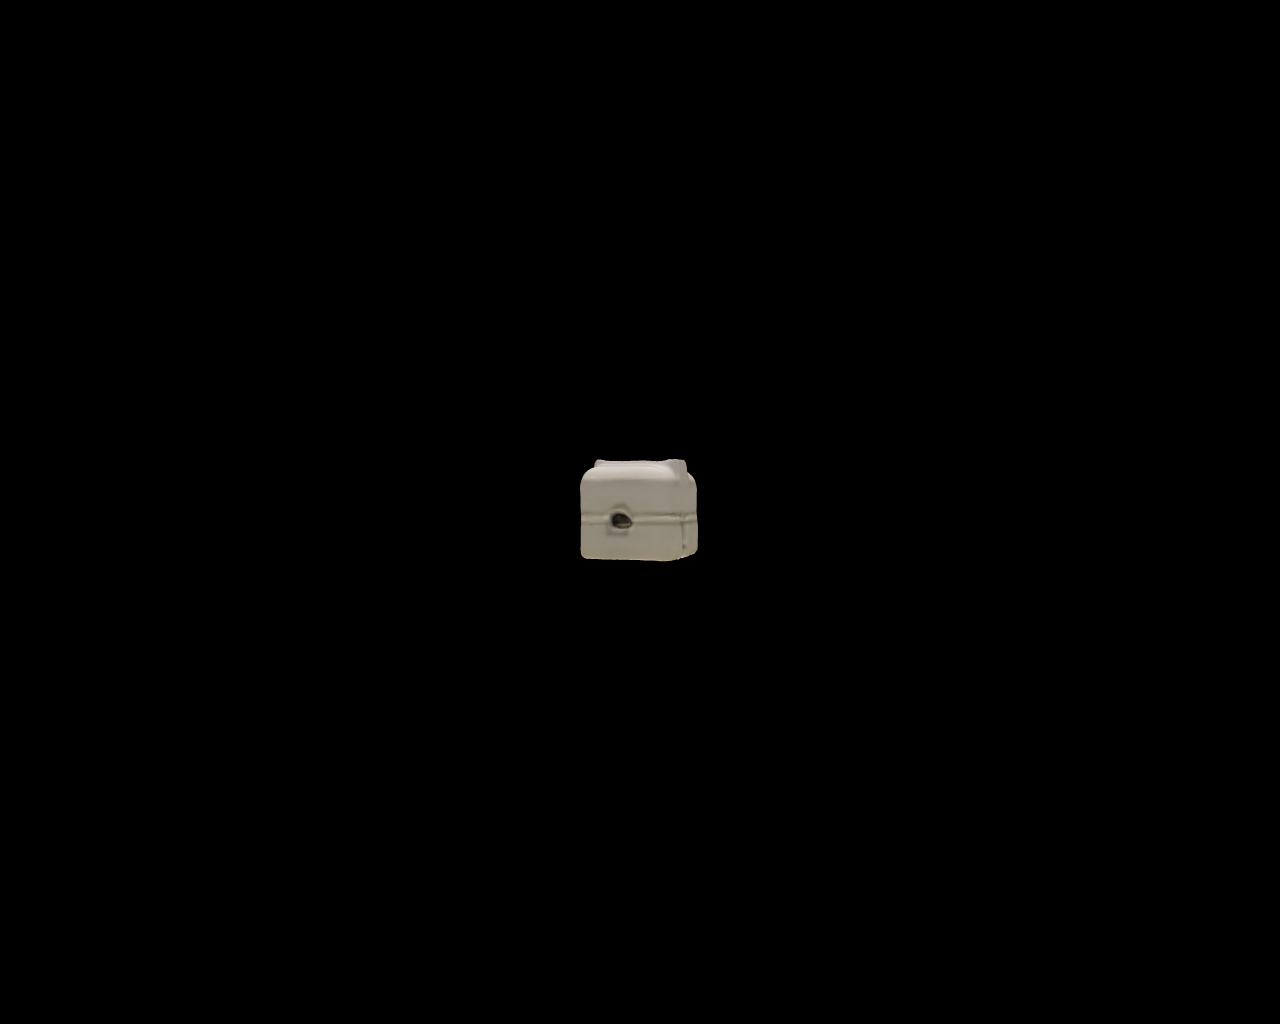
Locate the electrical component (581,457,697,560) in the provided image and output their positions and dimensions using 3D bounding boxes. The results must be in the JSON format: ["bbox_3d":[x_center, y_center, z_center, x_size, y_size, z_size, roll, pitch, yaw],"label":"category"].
[{"bbox_3d":[0.001,-0.003,0.650,0.054,0.059,0.095,0,0,15],"label":"electrical component"}]
